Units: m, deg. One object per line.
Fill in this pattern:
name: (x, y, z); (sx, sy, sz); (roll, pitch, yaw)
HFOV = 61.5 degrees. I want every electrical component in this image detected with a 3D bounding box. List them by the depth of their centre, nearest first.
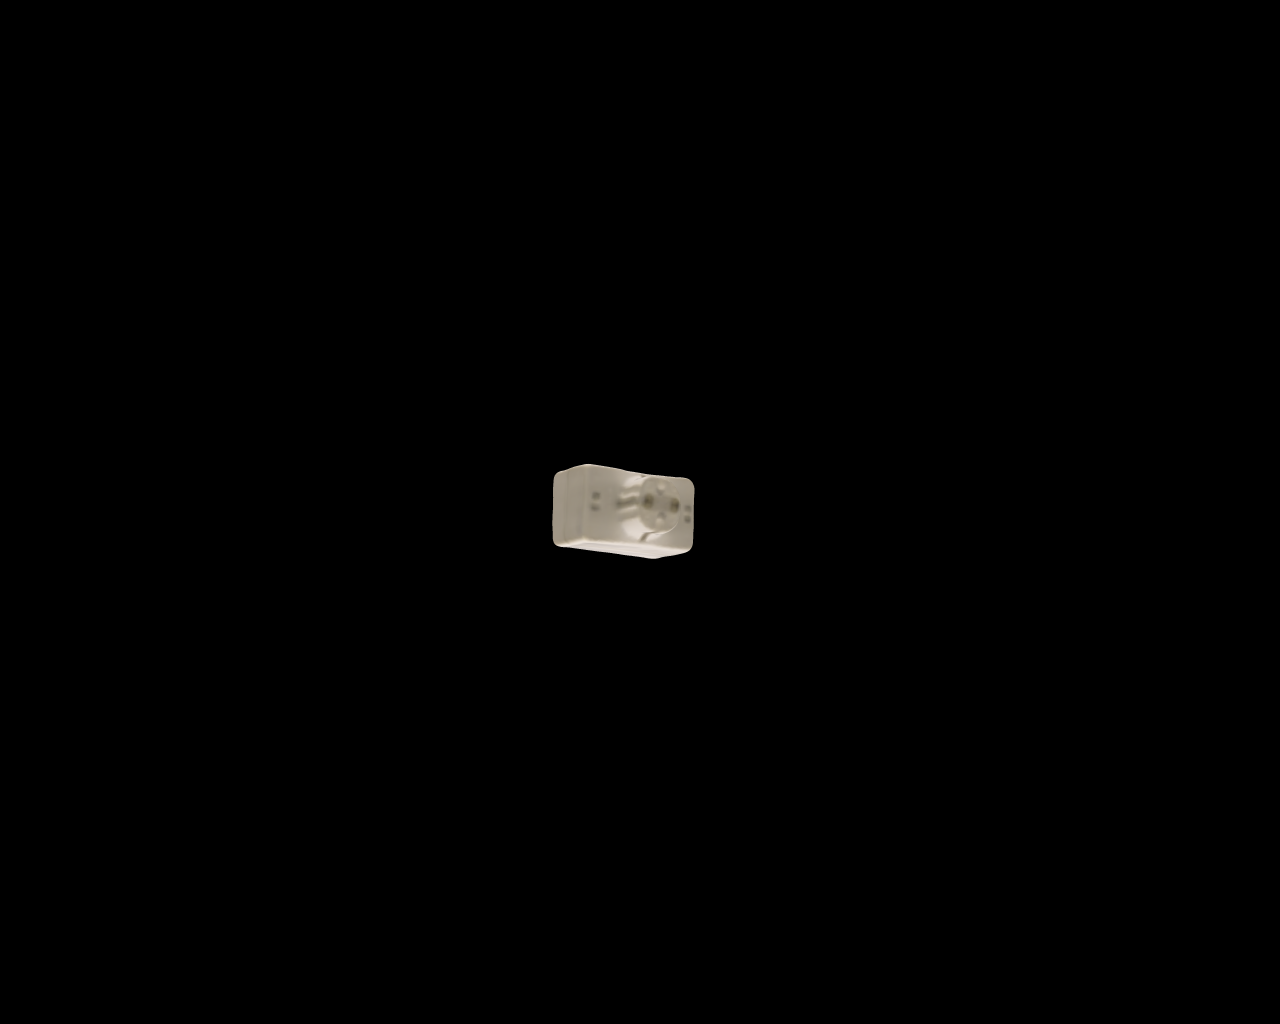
electrical component: (0.001, -0.003, 0.650); (0.083, 0.047, 0.075); (8, -14, -35)
